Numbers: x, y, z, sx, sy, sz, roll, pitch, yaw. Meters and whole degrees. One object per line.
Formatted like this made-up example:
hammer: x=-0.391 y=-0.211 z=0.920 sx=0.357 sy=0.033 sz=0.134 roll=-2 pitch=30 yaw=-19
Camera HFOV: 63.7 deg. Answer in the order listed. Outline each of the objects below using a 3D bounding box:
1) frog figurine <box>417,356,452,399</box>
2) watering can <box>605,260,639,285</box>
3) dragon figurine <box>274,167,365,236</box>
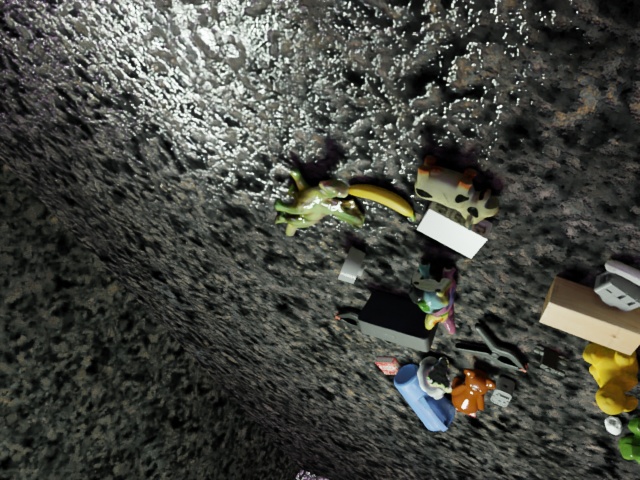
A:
frog figurine: x=0.388 y=0.476 z=1.778 sx=0.123 sy=0.139 sz=0.156 roll=-21 pitch=-18 yaw=-12
watering can: x=0.783 y=0.143 z=1.055 sx=0.350 sy=0.105 sz=0.220 roll=25 pitch=-18 yaw=51
dragon figurine: x=0.004 y=-0.073 z=1.450 sx=0.243 sy=0.124 sz=0.402 roll=20 pitch=-22 yaw=9
